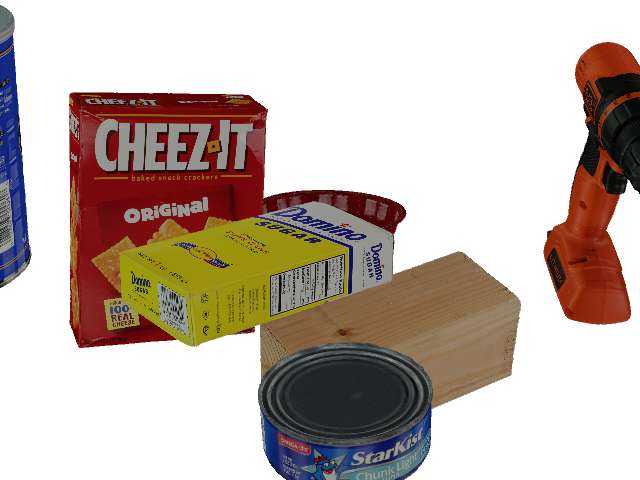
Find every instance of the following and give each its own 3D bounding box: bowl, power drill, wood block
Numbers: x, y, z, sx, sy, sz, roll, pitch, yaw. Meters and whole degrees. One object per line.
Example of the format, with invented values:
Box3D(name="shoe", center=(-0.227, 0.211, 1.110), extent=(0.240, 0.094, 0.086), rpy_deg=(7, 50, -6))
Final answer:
Box3D(name="bowl", center=(0.009, -0.008, 1.119), extent=(0.162, 0.055, 0.162), rpy_deg=(1, 17, 0))
Box3D(name="power drill", center=(0.218, -0.032, 0.794), extent=(0.057, 0.188, 0.184), rpy_deg=(4, 35, -2))
Box3D(name="wood block", center=(0.060, 0.093, 0.917), extent=(0.205, 0.090, 0.091), rpy_deg=(-18, 38, -25))

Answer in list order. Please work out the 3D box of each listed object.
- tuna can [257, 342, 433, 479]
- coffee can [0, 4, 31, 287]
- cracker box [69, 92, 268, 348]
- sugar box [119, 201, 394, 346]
Box3D(name="tuna can", center=(0.012, 0.087, 0.528), extent=(0.086, 0.034, 0.086), rpy_deg=(-2, 26, 1))
Box3D(name="coffee can", center=(-0.212, -0.051, 0.573), extent=(0.103, 0.140, 0.103), rpy_deg=(3, 27, -1))
Box3D(name="cracker box", center=(-0.136, -0.019, 0.941), extent=(0.164, 0.214, 0.072), rpy_deg=(-2, 19, -21))
Box3D(name="sugar box", center=(-0.042, 0.018, 0.755), extent=(0.175, 0.048, 0.093), rpy_deg=(-19, 30, -35))
